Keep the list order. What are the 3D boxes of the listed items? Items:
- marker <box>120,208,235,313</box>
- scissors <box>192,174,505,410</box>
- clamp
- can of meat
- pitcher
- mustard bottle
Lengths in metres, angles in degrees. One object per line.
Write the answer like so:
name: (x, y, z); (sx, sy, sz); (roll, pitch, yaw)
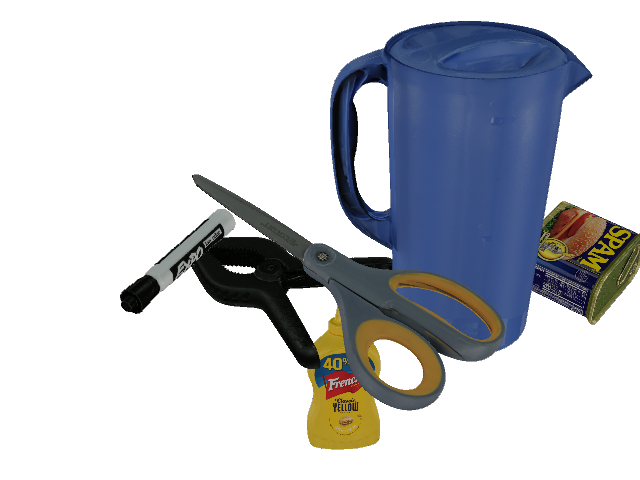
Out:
marker: (-0.100, 0.014, 0.751); (0.020, 0.020, 0.121); (0, 30, 34)
scissors: (0.000, 0.028, 0.582); (0.202, 0.096, 0.016); (21, -40, 11)
clamp: (-0.047, 0.046, 1.035); (0.210, 0.036, 0.164); (15, 39, 20)
can of meat: (0.235, 0.017, 0.972); (0.084, 0.057, 0.101); (28, 48, 28)
pitcher: (0.102, -0.038, 0.817); (0.149, 0.243, 0.144); (24, 36, 38)
mustard bottle: (0.031, 0.176, 1.397); (0.096, 0.192, 0.058); (-1, 16, -4)
